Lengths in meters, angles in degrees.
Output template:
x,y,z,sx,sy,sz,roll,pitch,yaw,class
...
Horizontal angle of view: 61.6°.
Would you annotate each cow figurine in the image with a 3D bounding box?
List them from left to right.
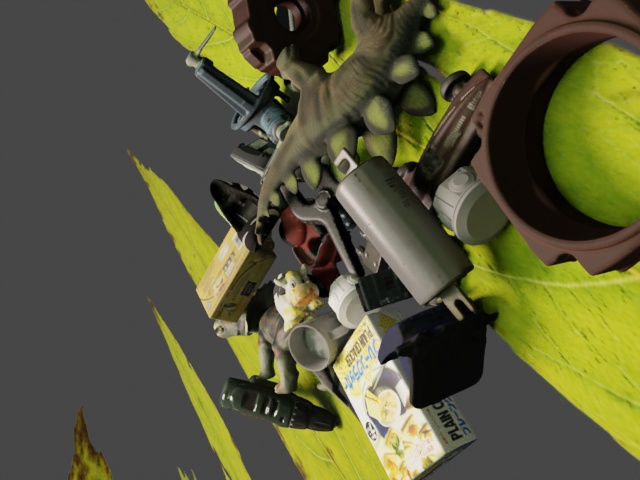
x,y,z,sx,sy,sz,roll,pitch,yaw,class
-0.041,0.085,0.897,0.098,0.068,0.167,62,161,19,cow figurine

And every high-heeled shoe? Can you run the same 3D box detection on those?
x,y,z,sx,sy,sz,roll,pitch,yaw,class
-0.153,-0.058,0.991,0.086,0.145,0.249,-55,9,7,high-heeled shoe

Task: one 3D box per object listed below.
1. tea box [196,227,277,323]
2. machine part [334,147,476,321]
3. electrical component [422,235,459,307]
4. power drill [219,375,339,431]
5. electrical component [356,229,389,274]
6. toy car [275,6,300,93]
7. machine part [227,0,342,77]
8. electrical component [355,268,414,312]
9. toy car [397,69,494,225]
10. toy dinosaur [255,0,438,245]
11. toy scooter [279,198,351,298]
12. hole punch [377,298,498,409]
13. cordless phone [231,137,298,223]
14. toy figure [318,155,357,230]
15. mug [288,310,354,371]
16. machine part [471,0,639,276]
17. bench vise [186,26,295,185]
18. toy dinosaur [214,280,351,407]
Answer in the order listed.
x,y,z,sx,sy,sz,roll,pitch,yaw,class
-0.167,0.066,1.059,0.169,0.068,0.098,-57,41,18,tea box
0.096,-0.012,0.623,0.243,0.079,0.079,54,144,14,machine part
0.148,0.035,0.689,0.078,0.045,0.102,35,128,49,electrical component
-0.089,0.336,1.098,0.207,0.232,0.086,154,132,-81,power drill
0.087,0.023,0.814,0.094,0.021,0.063,46,137,43,electrical component
-0.044,-0.347,0.890,0.074,0.056,0.201,28,126,61,toy car
-0.048,-0.329,0.793,0.056,0.179,0.179,-3,96,59,machine part
0.090,0.066,0.730,0.119,0.075,0.048,73,179,-79,electrical component
0.149,-0.105,0.639,0.089,0.053,0.202,63,148,33,toy car
0.024,-0.177,0.720,0.471,0.105,0.198,-43,64,36,toy dinosaur
-0.002,-0.003,0.908,0.184,0.075,0.135,62,148,21,toy scooter
0.136,0.124,0.661,0.092,0.142,0.115,-130,32,-53,hole punch
-0.090,-0.099,1.042,0.147,0.089,0.184,30,143,53,cordless phone
0.022,-0.089,0.850,0.064,0.058,0.154,-32,67,37,toy figure
0.016,0.152,0.893,0.109,0.107,0.081,-40,83,34,mug
0.236,-0.087,0.458,0.201,0.087,0.201,63,148,26,machine part
-0.118,-0.228,0.902,0.129,0.240,0.224,-46,26,22,bench vise
-0.058,0.182,1.035,0.405,0.131,0.192,-1,99,54,toy dinosaur
